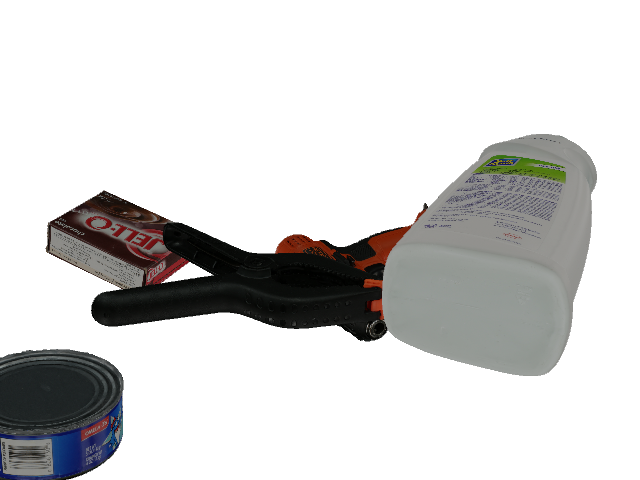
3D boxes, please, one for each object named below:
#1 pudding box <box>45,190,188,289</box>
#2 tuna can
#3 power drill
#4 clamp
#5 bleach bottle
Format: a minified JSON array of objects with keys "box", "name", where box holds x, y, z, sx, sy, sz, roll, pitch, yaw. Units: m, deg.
[{"box":[-0.189,0.002,1.014,0.114,0.039,0.089,22,30,17],"name":"pudding box"},{"box":[-0.148,0.093,0.570,0.086,0.034,0.086,2,22,-1],"name":"tuna can"},{"box":[0.070,0.027,1.034,0.187,0.057,0.185,-14,29,-23],"name":"power drill"},{"box":[-0.053,0.028,0.820,0.210,0.036,0.164,4,23,4],"name":"clamp"},{"box":[0.124,-0.012,0.643,0.103,0.068,0.250,12,27,21],"name":"bleach bottle"}]
